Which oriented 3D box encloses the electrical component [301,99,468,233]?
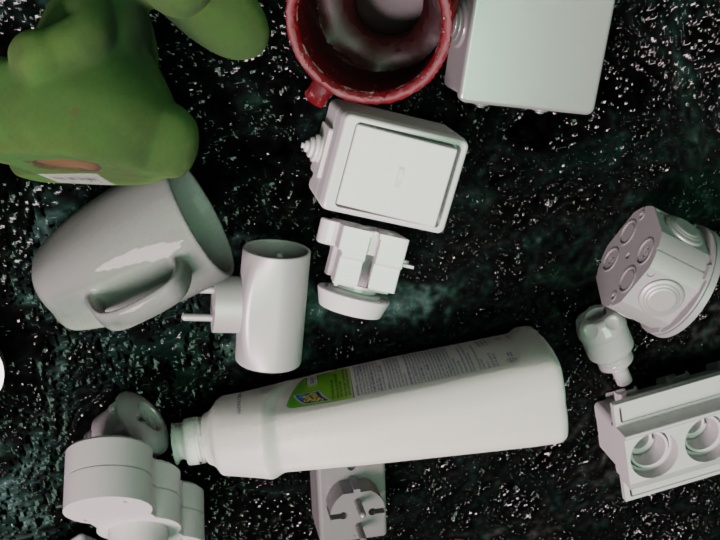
[{"bbox_3d":[0.011,-0.065,0.667,0.096,0.061,0.061,11,106,-15],"label":"electrical component"}]

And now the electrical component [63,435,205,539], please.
[{"bbox_3d":[-0.138,0.161,0.671,0.052,0.073,0.138,-11,150,9],"label":"electrical component"}]

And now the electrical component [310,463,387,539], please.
[{"bbox_3d":[-0.005,0.156,0.731,0.047,0.076,0.065,-6,109,-10],"label":"electrical component"}]

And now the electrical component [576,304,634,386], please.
[{"bbox_3d":[0.177,0.055,0.758,0.035,0.035,0.061,-28,114,-2],"label":"electrical component"}]

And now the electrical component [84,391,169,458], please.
[{"bbox_3d":[-0.160,0.113,0.702,0.062,0.048,0.048,-37,112,12],"label":"electrical component"}]

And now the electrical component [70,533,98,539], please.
[{"bbox_3d":[-0.176,0.232,0.727,0.047,0.083,0.075,-32,150,0],"label":"electrical component"}]

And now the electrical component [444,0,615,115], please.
[{"bbox_3d":[0.103,-0.147,0.666,0.100,0.048,0.099,4,107,-13],"label":"electrical component"}]

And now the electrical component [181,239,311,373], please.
[{"bbox_3d":[-0.074,0.022,0.688,0.079,0.044,0.077,2,108,-12],"label":"electrical component"}]

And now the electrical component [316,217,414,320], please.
[{"bbox_3d":[0.000,0.000,0.697,0.066,0.048,0.055,12,98,-16],"label":"electrical component"}]

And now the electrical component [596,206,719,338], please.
[{"bbox_3d":[0.200,0.001,0.721,0.051,0.080,0.080,25,102,-13],"label":"electrical component"}]

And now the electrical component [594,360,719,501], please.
[{"bbox_3d":[0.237,0.109,0.773,0.121,0.063,0.078,-15,111,-7],"label":"electrical component"}]
